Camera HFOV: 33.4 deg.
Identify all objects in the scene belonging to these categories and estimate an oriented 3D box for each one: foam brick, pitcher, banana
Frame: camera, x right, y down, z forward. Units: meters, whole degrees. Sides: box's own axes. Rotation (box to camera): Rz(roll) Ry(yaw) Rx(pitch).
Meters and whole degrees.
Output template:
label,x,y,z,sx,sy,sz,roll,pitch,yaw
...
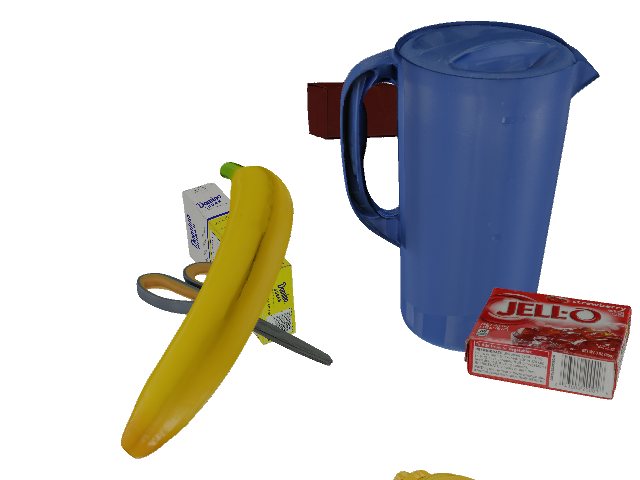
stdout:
label,x,y,z,sx,sy,sz,roll,pitch,yaw
foam brick,0.032,-0.128,1.049,0.078,0.051,0.053,-4,14,-20
pitcher,0.109,-0.039,0.825,0.149,0.243,0.144,24,36,37
banana,-0.054,0.028,0.592,0.037,0.197,0.070,33,-36,-22

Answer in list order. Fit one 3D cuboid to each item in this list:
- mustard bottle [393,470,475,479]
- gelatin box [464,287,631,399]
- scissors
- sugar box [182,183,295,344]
label,x,y,z,sx,sy,sz,roll,pitch,yaw
mustard bottle,0.125,0.248,0.907,0.096,0.058,0.192,-18,27,-28
gelatin box,0.140,0.060,0.654,0.089,0.030,0.073,8,25,20
scissors,-0.061,0.056,0.902,0.202,0.016,0.096,15,26,23
sugar box,-0.087,0.021,1.120,0.048,0.093,0.176,-19,41,-21
